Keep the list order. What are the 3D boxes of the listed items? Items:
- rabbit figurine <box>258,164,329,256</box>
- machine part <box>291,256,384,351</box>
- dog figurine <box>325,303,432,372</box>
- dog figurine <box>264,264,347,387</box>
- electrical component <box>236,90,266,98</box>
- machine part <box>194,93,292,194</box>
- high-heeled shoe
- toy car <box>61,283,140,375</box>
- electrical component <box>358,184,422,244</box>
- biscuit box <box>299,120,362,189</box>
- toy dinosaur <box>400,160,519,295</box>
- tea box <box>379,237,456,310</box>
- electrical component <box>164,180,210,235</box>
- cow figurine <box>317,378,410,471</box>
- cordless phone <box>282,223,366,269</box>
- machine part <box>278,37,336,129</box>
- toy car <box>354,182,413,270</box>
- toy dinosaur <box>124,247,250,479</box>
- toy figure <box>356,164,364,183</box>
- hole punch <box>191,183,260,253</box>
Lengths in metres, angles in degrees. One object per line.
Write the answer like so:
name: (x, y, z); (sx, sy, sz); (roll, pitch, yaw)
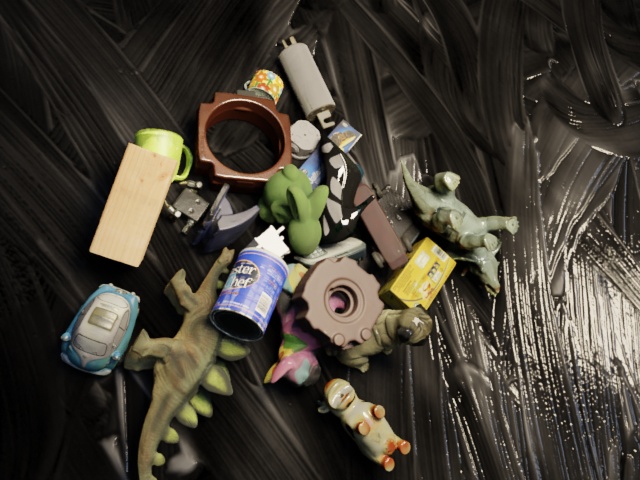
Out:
rabbit figurine: (-0.035, -0.057, 1.081); (0.121, 0.159, 0.170); (-7, 60, -27)
machine part: (0.037, 0.118, 1.022); (0.179, 0.056, 0.179); (7, 72, -23)
dog figurine: (0.115, 0.190, 1.072); (0.172, 0.190, 0.121); (-28, 84, -24)
dog figurine: (-0.055, 0.179, 1.061); (0.191, 0.108, 0.219); (40, 66, -6)
electrical component: (-0.167, -0.307, 1.199); (0.094, 0.063, 0.021); (-1, 70, -12)
machine part: (-0.167, -0.204, 1.155); (0.201, 0.087, 0.201); (3, 73, -19)
high-heeled shoe: (0.020, -0.108, 1.146); (0.086, 0.145, 0.249); (33, 21, -51)
toy car: (-0.381, 0.153, 0.948); (0.109, 0.103, 0.161); (27, 67, -12)
electrical component: (0.168, -0.044, 1.244); (0.134, 0.058, 0.115); (41, 66, -3)
biscuit box: (0.012, -0.183, 1.228); (0.059, 0.063, 0.203); (39, 63, -3)
toy dinosaur: (0.288, -0.046, 1.200); (0.404, 0.192, 0.131); (39, 68, -16)
tea box: (0.220, 0.089, 1.213); (0.098, 0.068, 0.169); (43, 64, -3)
electrical component: (-0.270, -0.072, 1.094); (0.078, 0.045, 0.102); (39, 64, -3)
cow figurine: (0.076, 0.350, 1.056); (0.085, 0.127, 0.194); (-43, 105, -26)
cordless phone: (-0.002, -0.004, 1.163); (0.146, 0.088, 0.184); (-20, 62, -25)
machine part: (-0.032, -0.370, 1.265); (0.079, 0.079, 0.243); (-20, 82, -25)
toy car: (0.125, -0.030, 1.168); (0.089, 0.053, 0.202); (-29, 82, 0)
toy dinosaur: (-0.245, 0.222, 0.973); (0.198, 0.105, 0.471); (28, 64, -10)
toy figure: (0.046, -0.105, 1.219); (0.064, 0.058, 0.154); (34, 69, 0)
hole punch: (-0.190, -0.031, 1.068); (0.092, 0.142, 0.116); (34, 53, -12)
